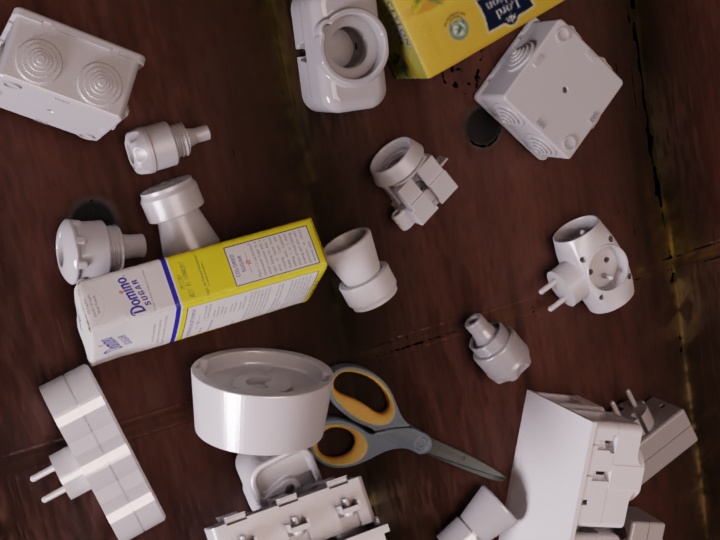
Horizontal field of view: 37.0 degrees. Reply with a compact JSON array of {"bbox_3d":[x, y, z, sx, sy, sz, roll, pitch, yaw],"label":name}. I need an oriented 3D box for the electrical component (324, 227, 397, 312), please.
[{"bbox_3d":[0.000,0.000,0.865,0.045,0.045,0.055,-33,110,-14],"label":"electrical component"}]

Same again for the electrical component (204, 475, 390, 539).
[{"bbox_3d":[-0.049,0.199,0.800,0.121,0.079,0.063,-16,83,-19],"label":"electrical component"}]

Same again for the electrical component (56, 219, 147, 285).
[{"bbox_3d":[-0.189,-0.015,0.788,0.062,0.048,0.048,-6,101,-27],"label":"electrical component"}]

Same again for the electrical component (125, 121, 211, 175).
[{"bbox_3d":[-0.141,-0.094,0.798,0.061,0.035,0.035,-20,105,-20],"label":"electrical component"}]

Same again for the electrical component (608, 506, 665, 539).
[{"bbox_3d":[0.266,0.270,1.014,0.076,0.047,0.083,8,96,-23],"label":"electrical component"}]

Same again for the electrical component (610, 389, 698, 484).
[{"bbox_3d":[0.253,0.145,0.988,0.083,0.047,0.075,-34,109,-13],"label":"electrical component"}]

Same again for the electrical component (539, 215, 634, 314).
[{"bbox_3d":[0.192,0.005,0.942,0.079,0.044,0.077,-35,110,-12],"label":"electrical component"}]

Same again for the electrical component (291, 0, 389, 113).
[{"bbox_3d":[-0.015,-0.170,0.823,0.054,0.059,0.095,-11,103,-20],"label":"electrical component"}]

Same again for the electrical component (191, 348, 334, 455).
[{"bbox_3d":[-0.076,0.105,0.821,0.108,0.108,0.060,-1,105,-22],"label":"electrical component"}]

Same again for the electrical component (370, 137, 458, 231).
[{"bbox_3d":[0.041,-0.074,0.869,0.066,0.048,0.055,-47,120,-8],"label":"electrical component"}]

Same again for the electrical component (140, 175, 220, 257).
[{"bbox_3d":[-0.135,-0.038,0.804,0.045,0.045,0.055,-25,107,-16],"label":"electrical component"}]

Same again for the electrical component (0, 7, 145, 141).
[{"bbox_3d":[-0.204,-0.129,0.733,0.100,0.100,0.048,19,79,-23],"label":"electrical component"}]

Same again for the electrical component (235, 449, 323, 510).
[{"bbox_3d":[-0.059,0.181,0.863,0.054,0.059,0.095,-25,107,-16],"label":"electrical component"}]

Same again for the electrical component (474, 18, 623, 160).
[{"bbox_3d":[0.160,-0.151,0.901,0.100,0.048,0.099,38,84,-23],"label":"electrical component"}]

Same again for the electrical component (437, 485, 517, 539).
[{"bbox_3d":[0.100,0.227,0.945,0.065,0.044,0.044,-42,111,-5],"label":"electrical component"}]

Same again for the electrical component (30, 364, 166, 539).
[{"bbox_3d":[-0.207,0.146,0.802,0.074,0.052,0.138,-27,108,-16],"label":"electrical component"}]

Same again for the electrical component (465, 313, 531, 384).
[{"bbox_3d":[0.115,0.064,0.922,0.043,0.043,0.062,-45,110,-9],"label":"electrical component"}]

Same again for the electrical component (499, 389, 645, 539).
[{"bbox_3d":[0.181,0.210,0.939,0.060,0.105,0.186,8,96,-22],"label":"electrical component"}]
